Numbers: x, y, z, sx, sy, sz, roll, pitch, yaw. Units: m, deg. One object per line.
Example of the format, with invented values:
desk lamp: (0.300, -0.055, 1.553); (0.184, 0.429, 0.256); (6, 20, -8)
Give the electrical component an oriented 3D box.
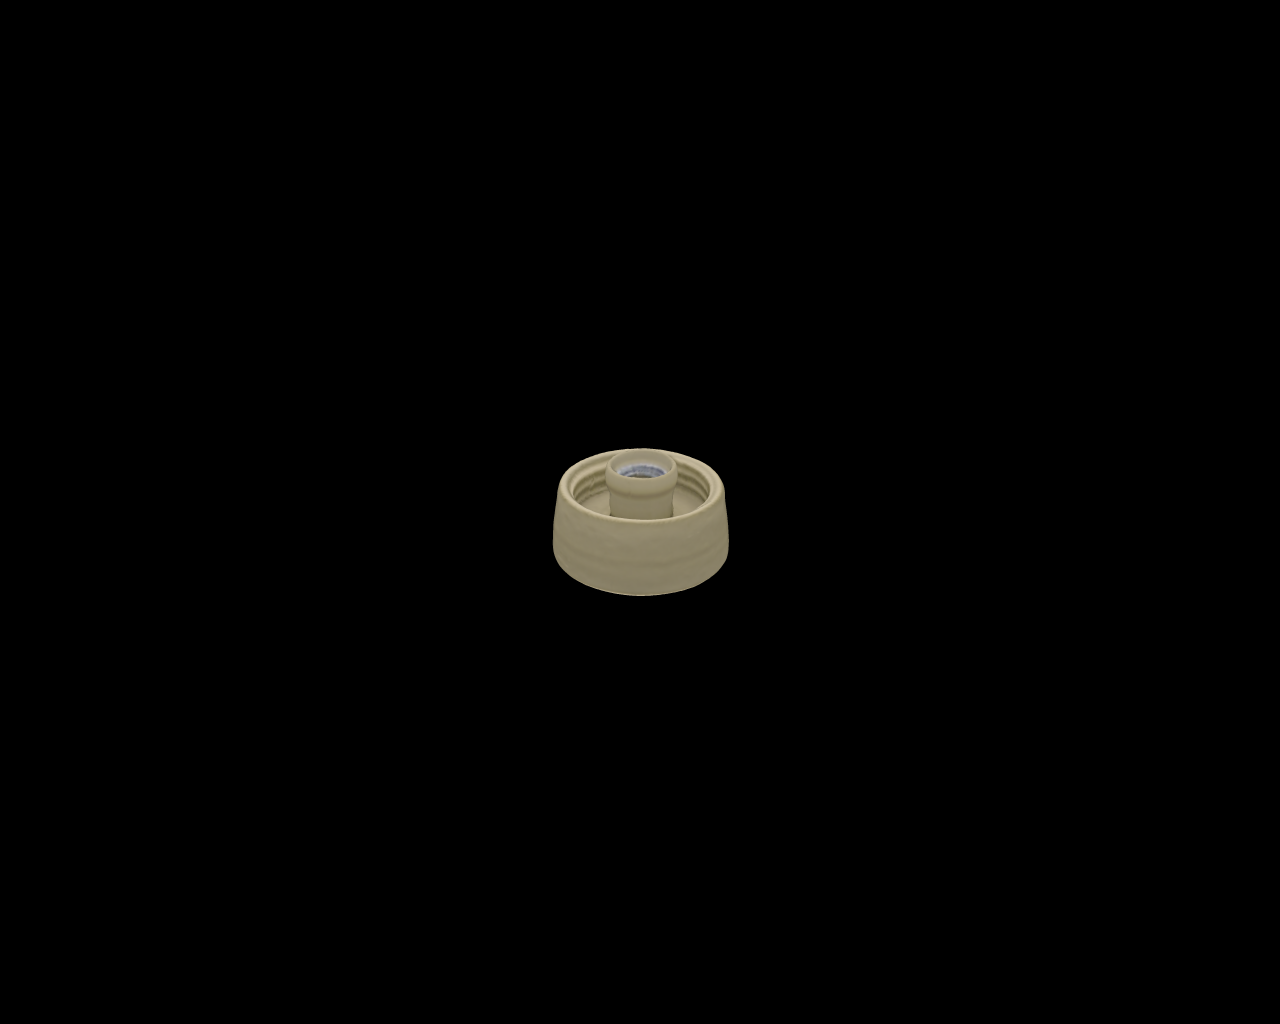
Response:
electrical component: (0.001, -0.003, 0.650); (0.108, 0.060, 0.108); (0, 28, 0)
